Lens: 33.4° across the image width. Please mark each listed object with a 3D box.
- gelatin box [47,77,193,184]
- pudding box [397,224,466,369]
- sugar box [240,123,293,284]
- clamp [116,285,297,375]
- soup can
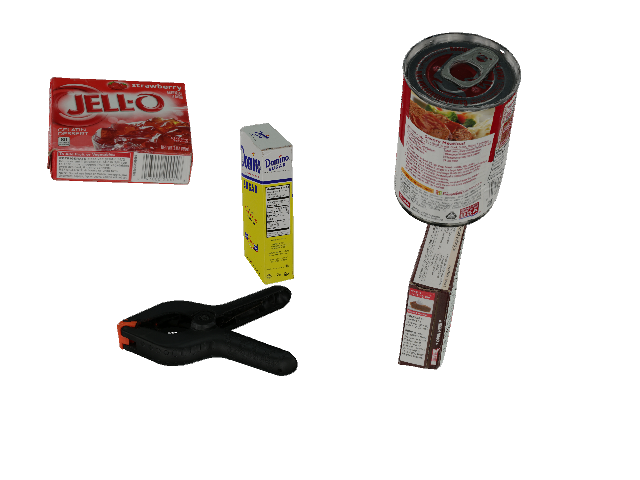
[{"bbox_3d":[-0.129,-0.072,0.685,0.089,0.073,0.030,1,-45,-14],"label":"gelatin box"},{"bbox_3d":[0.098,0.043,0.929,0.039,0.090,0.113,9,35,8],"label":"pudding box"},{"bbox_3d":[-0.066,-0.045,1.303,0.048,0.176,0.093,-11,26,-17],"label":"sugar box"},{"bbox_3d":[-0.102,0.080,1.011,0.171,0.039,0.120,5,28,2],"label":"clamp"},{"bbox_3d":[0.081,-0.065,0.650,0.068,0.068,0.102,0,-41,0],"label":"soup can"}]
